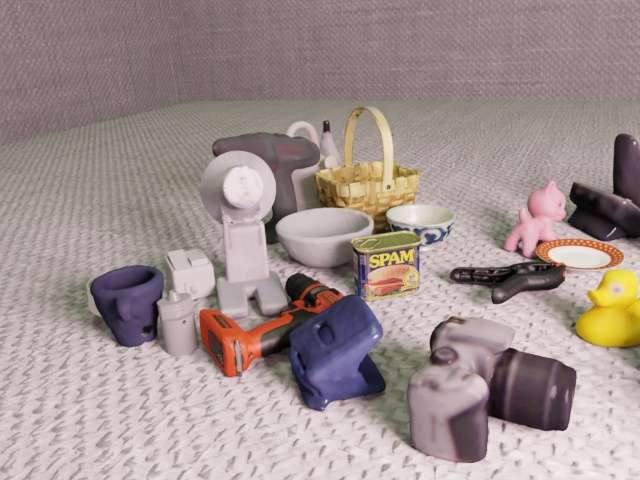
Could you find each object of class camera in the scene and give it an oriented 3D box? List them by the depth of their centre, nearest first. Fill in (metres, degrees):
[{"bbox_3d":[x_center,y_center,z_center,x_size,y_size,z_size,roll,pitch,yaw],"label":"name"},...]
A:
[{"bbox_3d":[0.169,0.138,0.553,0.136,0.101,0.143,8,24,29],"label":"camera"}]

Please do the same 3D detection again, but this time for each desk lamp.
[{"bbox_3d":[-0.112,-0.020,0.858,0.118,0.214,0.203,-8,21,-11],"label":"desk lamp"}]

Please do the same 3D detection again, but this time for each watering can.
[{"bbox_3d":[-0.028,-0.159,1.243,0.172,0.194,0.101,6,23,24],"label":"watering can"}]

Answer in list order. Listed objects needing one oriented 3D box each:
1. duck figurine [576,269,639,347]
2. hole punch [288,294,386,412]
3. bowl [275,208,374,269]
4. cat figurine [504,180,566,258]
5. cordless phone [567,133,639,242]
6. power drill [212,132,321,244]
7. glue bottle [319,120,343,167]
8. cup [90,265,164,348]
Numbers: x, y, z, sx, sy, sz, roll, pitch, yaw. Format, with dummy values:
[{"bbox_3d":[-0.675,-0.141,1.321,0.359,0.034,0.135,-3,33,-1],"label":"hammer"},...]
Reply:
[{"bbox_3d":[0.369,0.077,0.705,0.105,0.086,0.077,-9,21,-15],"label":"duck figurine"},{"bbox_3d":[0.015,0.121,0.639,0.101,0.091,0.108,-9,21,-14],"label":"hole punch"},{"bbox_3d":[0.009,0.003,0.975,0.167,0.075,0.167,-3,21,1],"label":"bowl"},{"bbox_3d":[0.374,-0.044,0.979,0.128,0.118,0.067,-19,26,-36],"label":"cat figurine"},{"bbox_3d":[0.516,-0.103,1.018,0.094,0.185,0.147,-9,21,-15],"label":"cordless phone"},{"bbox_3d":[-0.094,-0.106,1.092,0.230,0.208,0.075,-21,27,-39],"label":"power drill"},{"bbox_3d":[0.018,-0.201,1.377,0.078,0.173,0.037,7,23,27],"label":"glue bottle"},{"bbox_3d":[-0.243,0.096,0.741,0.092,0.095,0.117,-8,21,-13],"label":"cup"}]
